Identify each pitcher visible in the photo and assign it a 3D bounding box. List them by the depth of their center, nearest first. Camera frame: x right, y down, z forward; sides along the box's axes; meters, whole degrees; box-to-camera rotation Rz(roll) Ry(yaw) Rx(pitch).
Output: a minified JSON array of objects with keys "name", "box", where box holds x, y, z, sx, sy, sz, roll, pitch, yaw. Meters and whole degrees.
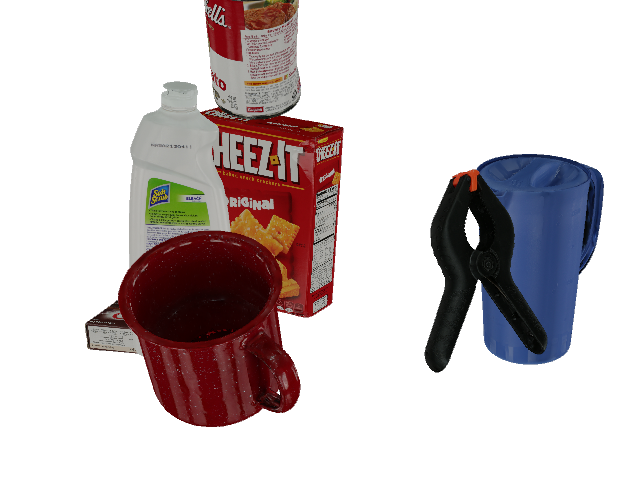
[{"name":"pitcher","box":[0.265,0.021,1.305,0.149,0.243,0.145,3,25,14]}]

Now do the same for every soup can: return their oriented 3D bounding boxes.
[{"name":"soup can","box":[-0.048,-0.147,0.769,0.068,0.102,0.068,-1,42,0]}]

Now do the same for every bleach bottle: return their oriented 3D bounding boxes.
[{"name":"bleach bottle","box":[-0.121,-0.017,0.963,0.102,0.251,0.068,0,23,-10]}]

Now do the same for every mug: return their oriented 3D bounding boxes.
[{"name":"mug","box":[-0.055,0.060,0.620,0.117,0.081,0.093,29,53,31]}]

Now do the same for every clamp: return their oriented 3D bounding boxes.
[{"name":"clamp","box":[0.126,0.029,0.906,0.120,0.171,0.039,-16,-1,-33]}]

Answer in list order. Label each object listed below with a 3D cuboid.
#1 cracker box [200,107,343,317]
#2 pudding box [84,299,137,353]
[{"name":"cracker box","box":[-0.066,-0.033,1.216,0.164,0.214,0.072,13,22,26]},{"name":"pudding box","box":[-0.216,0.106,1.300,0.114,0.039,0.090,1,15,16]}]
